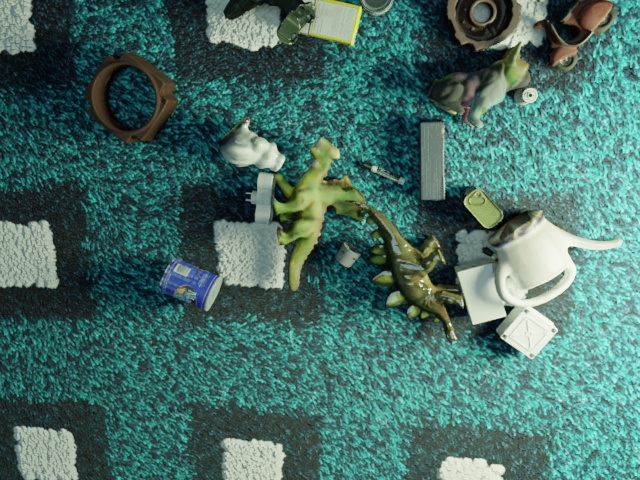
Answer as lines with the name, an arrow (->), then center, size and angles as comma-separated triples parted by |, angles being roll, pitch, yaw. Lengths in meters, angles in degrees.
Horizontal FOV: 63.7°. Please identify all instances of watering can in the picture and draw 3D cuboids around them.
watering can -> 0.578, 0.020, 1.305 | 0.348, 0.104, 0.224 | -32, 92, -5

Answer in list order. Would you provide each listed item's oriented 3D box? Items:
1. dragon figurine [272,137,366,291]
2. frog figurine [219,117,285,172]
dragon figurine -> 0.004, -0.068, 1.354 | 0.243, 0.124, 0.404 | -9, 110, 0
frog figurine -> -0.177, -0.225, 1.331 | 0.136, 0.125, 0.158 | -26, 110, 44
